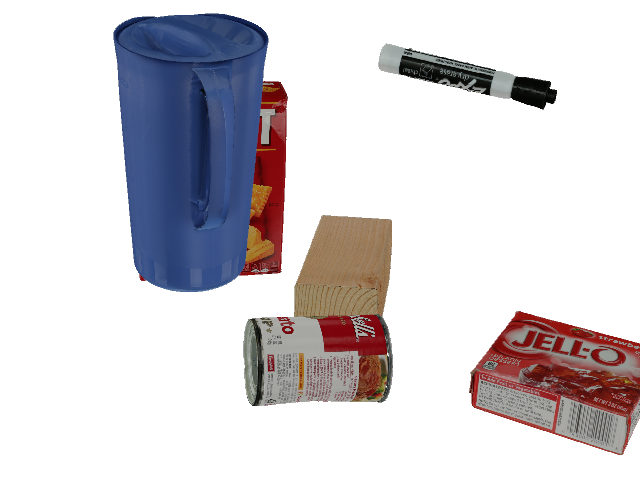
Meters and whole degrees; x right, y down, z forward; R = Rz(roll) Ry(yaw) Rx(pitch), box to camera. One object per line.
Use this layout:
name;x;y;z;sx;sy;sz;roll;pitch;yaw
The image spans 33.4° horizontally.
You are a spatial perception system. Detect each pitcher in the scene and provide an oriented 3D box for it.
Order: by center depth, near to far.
pitcher;-0.115;-0.073;0.966;0.145;0.243;0.149;15;31;19

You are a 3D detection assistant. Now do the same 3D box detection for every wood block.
wood block;0.030;0.050;1.236;0.091;0.090;0.206;4;23;7

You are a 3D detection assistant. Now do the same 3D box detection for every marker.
marker;0.099;-0.110;0.717;0.121;0.020;0.020;16;4;16

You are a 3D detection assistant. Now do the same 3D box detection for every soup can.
soup can;-0.004;0.091;0.811;0.102;0.068;0.068;0;0;-13

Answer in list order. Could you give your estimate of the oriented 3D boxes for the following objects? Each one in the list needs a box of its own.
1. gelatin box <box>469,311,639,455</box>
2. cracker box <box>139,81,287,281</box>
gelatin box;0.138;0.077;0.601;0.089;0.030;0.073;15;31;26
cracker box;-0.123;-0.065;1.185;0.164;0.214;0.072;-2;24;-11
